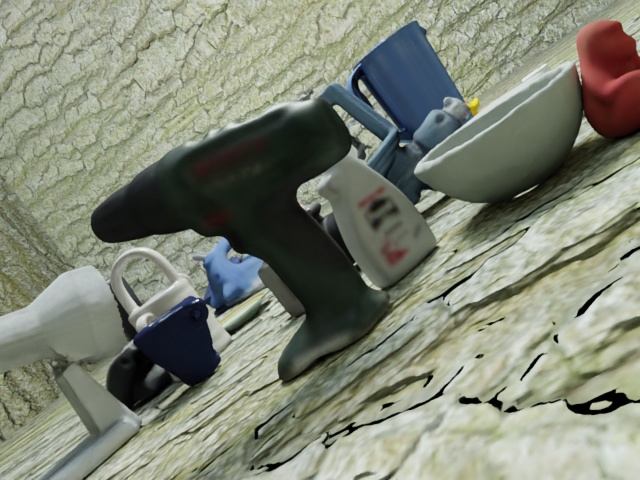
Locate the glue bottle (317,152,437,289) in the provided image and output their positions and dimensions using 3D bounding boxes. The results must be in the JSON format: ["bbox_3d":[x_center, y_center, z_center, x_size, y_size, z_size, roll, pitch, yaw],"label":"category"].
[{"bbox_3d":[0.034,-0.044,0.530,0.078,0.173,0.037,-39,6,-29],"label":"glue bottle"}]

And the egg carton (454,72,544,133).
[{"bbox_3d":[0.224,-0.132,0.669,0.151,0.069,0.107,-39,6,-35],"label":"egg carton"}]

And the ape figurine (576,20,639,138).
[{"bbox_3d":[0.239,-0.134,0.458,0.078,0.092,0.076,-40,6,-36],"label":"ape figurine"}]

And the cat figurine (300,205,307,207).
[{"bbox_3d":[-0.033,-0.016,1.050,0.067,0.118,0.128,-33,6,26],"label":"cat figurine"}]

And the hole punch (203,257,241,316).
[{"bbox_3d":[-0.213,0.103,1.304,0.108,0.091,0.101,-33,6,30],"label":"hole punch"}]

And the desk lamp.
[{"bbox_3d":[-0.307,0.161,0.684,0.204,0.213,0.117,-40,7,-39],"label":"desk lamp"}]

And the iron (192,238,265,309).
[{"bbox_3d":[-0.138,0.029,1.197,0.259,0.141,0.118,-39,6,-34],"label":"iron"}]

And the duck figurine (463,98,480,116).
[{"bbox_3d":[0.289,-0.240,1.148,0.104,0.086,0.077,-36,5,-1],"label":"duck figurine"}]

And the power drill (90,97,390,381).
[{"bbox_3d":[-0.052,0.003,0.468,0.229,0.208,0.076,-34,6,16],"label":"power drill"}]

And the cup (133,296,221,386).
[{"bbox_3d":[-0.157,0.125,0.700,0.117,0.095,0.092,-32,6,34],"label":"cup"}]

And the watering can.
[{"bbox_3d":[-0.226,0.098,0.835,0.101,0.194,0.172,-37,5,-10],"label":"watering can"}]

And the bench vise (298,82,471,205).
[{"bbox_3d":[0.085,-0.134,0.763,0.207,0.220,0.121,-36,5,-5],"label":"bench vise"}]

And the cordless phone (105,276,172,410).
[{"bbox_3d":[-0.298,0.152,0.878,0.094,0.185,0.148,-33,6,23],"label":"cordless phone"}]

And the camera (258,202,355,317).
[{"bbox_3d":[0.006,0.003,0.702,0.136,0.101,0.143,-33,6,29],"label":"camera"}]

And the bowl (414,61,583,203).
[{"bbox_3d":[0.174,-0.084,0.526,0.167,0.075,0.167,-35,5,4],"label":"bowl"}]
